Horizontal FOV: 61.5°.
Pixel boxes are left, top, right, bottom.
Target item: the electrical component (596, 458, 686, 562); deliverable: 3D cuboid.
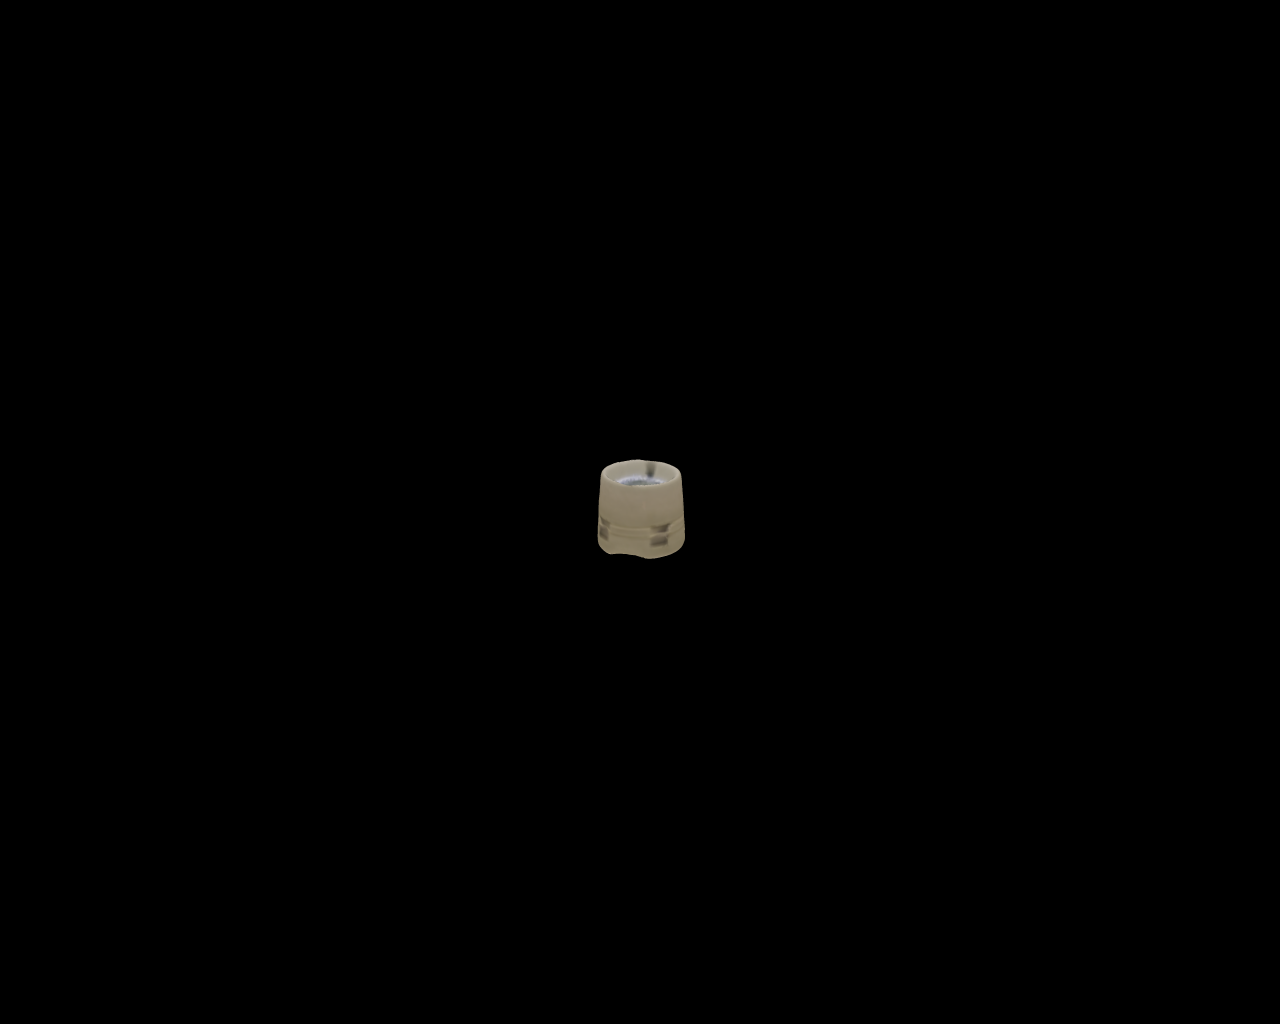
[{"bbox_3d":[0.001,-0.003,0.650,0.055,0.047,0.055,0,22,0],"label":"electrical component"}]
